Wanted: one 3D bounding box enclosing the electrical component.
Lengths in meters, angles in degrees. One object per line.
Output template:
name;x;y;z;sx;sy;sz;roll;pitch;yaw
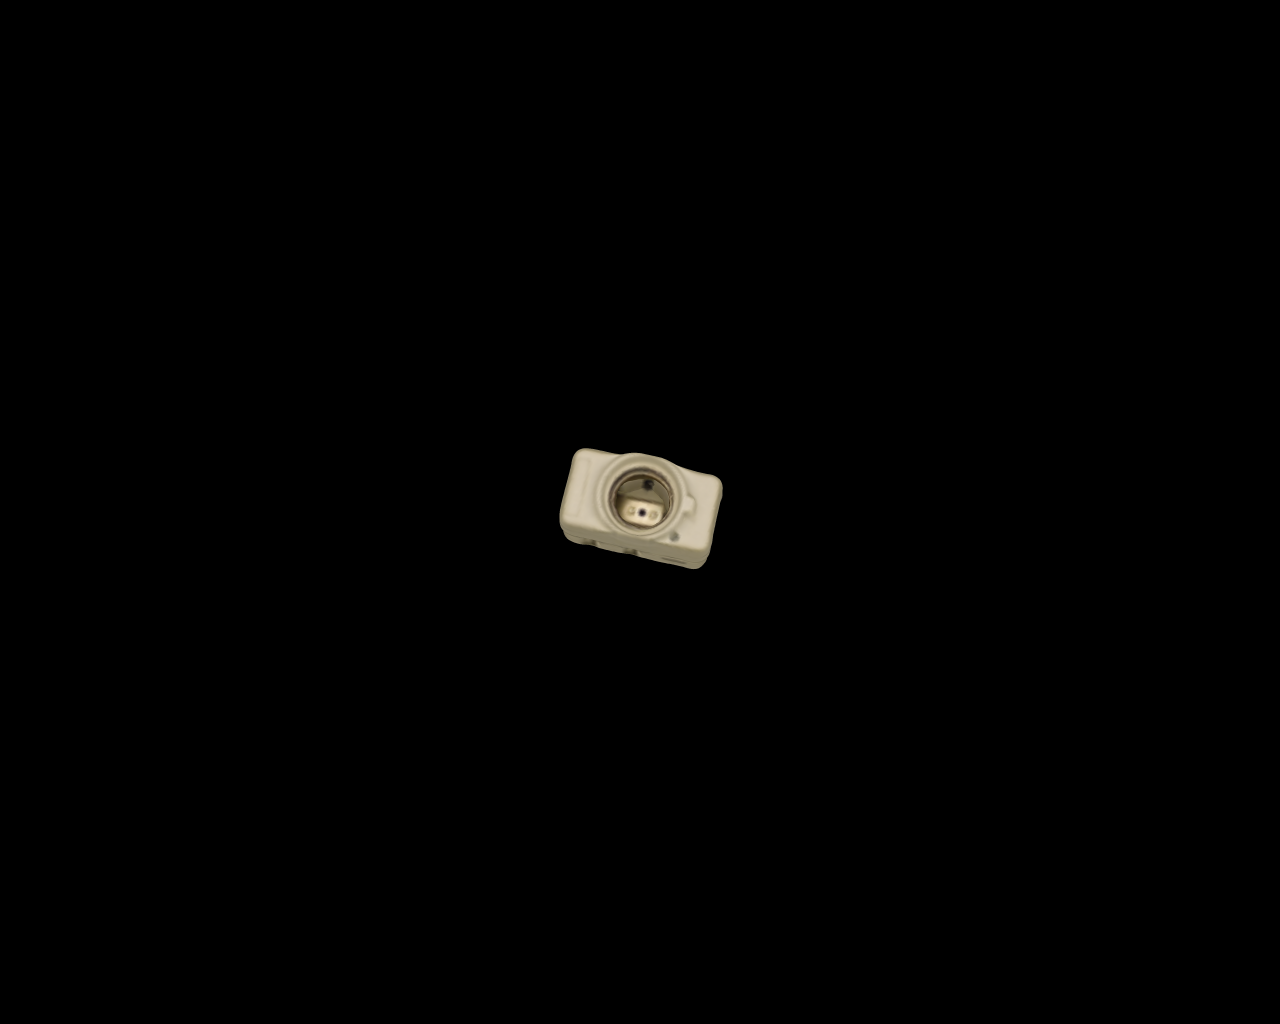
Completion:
electrical component;0.001;-0.003;0.650;0.089;0.050;0.055;13;-15;4
